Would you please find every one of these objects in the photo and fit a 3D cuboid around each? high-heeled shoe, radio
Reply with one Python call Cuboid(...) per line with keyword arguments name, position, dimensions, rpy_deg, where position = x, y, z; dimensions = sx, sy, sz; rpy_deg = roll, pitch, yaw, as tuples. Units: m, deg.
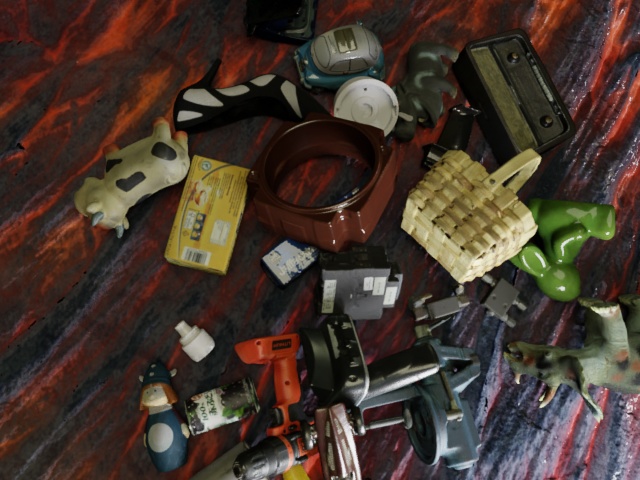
Cuboid(name="high-heeled shoe", position=(-0.113, -0.201, 0.887), dimensions=(0.249, 0.086, 0.145), rpy_deg=(24, 83, 0))
Cuboid(name="radio", position=(0.346, -0.253, 0.960), dimensions=(0.131, 0.073, 0.229), rpy_deg=(-22, 83, -12))

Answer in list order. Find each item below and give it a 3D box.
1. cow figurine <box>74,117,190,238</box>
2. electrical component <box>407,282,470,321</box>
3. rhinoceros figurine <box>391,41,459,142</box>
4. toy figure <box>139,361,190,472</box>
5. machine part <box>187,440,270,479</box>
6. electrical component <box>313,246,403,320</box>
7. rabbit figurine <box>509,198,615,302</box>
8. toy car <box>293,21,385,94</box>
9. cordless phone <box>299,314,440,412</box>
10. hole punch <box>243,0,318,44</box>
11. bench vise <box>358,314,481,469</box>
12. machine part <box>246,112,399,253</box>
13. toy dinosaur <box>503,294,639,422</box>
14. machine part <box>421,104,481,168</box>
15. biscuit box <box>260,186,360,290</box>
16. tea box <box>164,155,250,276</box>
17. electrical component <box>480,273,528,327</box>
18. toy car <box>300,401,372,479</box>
Cuboid(name="cow figurine", position=(-0.288, -0.088, 0.822), dimensions=(0.195, 0.085, 0.127), rpy_deg=(-24, 62, 11))
Cuboid(name="electrical component", position=(0.192, 0.100, 0.868), dimensions=(0.102, 0.078, 0.045), rpy_deg=(-16, 84, -4))
Cuboid(name="rhinoceros figurine", position=(0.177, -0.261, 0.939), dimensions=(0.112, 0.073, 0.190), rpy_deg=(15, 77, -6))
Cuboid(name="toy figure", position=(-0.231, 0.256, 0.792), dimensions=(0.064, 0.058, 0.154), rpy_deg=(-10, 79, -27))
Cuboid(name="machine part", position=(-0.159, 0.369, 0.770), dimensions=(0.243, 0.079, 0.079), rpy_deg=(-33, 86, -13))
Cuboid(name="electrical component", position=(0.059, 0.068, 0.837), dimensions=(0.134, 0.114, 0.058), rpy_deg=(0, 41, -8))
Cuboid(name="rabbit figurine", position=(0.399, 0.019, 0.898), dimensions=(0.159, 0.121, 0.170), rpy_deg=(5, 94, -5))
Cuboid(name="toy car", position=(0.040, -0.318, 0.916), dimensions=(0.162, 0.103, 0.109), rpy_deg=(-11, 80, -12))
Cuboid(name="cordless phone", position=(0.071, 0.164, 0.789), dimensions=(0.184, 0.088, 0.147), rpy_deg=(-20, 41, 4))
Cuboid(name="hole punch", position=(-0.063, -0.406, 0.936), dimensions=(0.116, 0.092, 0.142), rpy_deg=(2, 81, 22))
Cuboid(name="bench vise", position=(0.136, 0.241, 0.817), dimensions=(0.241, 0.129, 0.223), rpy_deg=(-8, 78, -14))
Cuboid(name="machine part", position=(0.004, -0.095, 0.829), dimensions=(0.201, 0.087, 0.201), rpy_deg=(19, 61, 22))
Cuboid(name="toy dinosaur", position=(0.520, 0.188, 0.885), dimensions=(0.405, 0.131, 0.192), rpy_deg=(0, 92, -12))
Cuboid(name="machine part", position=(0.233, -0.177, 0.949), dimensions=(0.084, 0.039, 0.139), rpy_deg=(25, 78, 3))
Cuboid(name="biscuit box", position=(-0.002, -0.003, 0.870), dimensions=(0.203, 0.063, 0.059), rpy_deg=(-38, 85, -13))
Cuboid(name="tea box", position=(-0.174, -0.037, 0.849), dimensions=(0.098, 0.068, 0.169), rpy_deg=(16, 77, -5))
Cuboid(name="electrical component", position=(0.304, 0.100, 0.914), dimensions=(0.094, 0.021, 0.063), rpy_deg=(40, 77, 0))
Cuboid(name="toy car", position=(0.028, 0.313, 0.743), dimensions=(0.089, 0.053, 0.201), rpy_deg=(-10, 114, -4))
